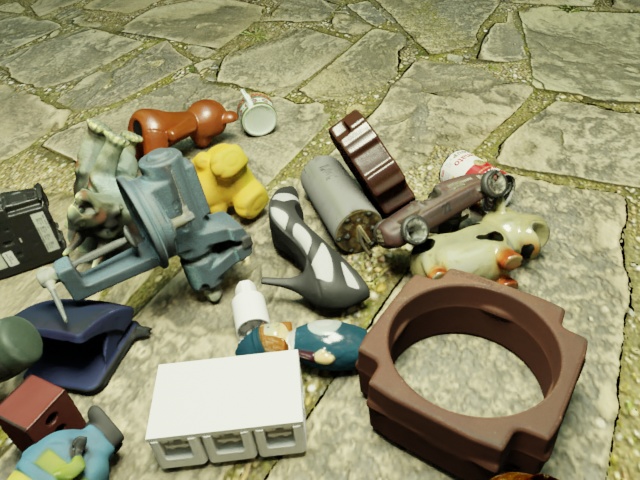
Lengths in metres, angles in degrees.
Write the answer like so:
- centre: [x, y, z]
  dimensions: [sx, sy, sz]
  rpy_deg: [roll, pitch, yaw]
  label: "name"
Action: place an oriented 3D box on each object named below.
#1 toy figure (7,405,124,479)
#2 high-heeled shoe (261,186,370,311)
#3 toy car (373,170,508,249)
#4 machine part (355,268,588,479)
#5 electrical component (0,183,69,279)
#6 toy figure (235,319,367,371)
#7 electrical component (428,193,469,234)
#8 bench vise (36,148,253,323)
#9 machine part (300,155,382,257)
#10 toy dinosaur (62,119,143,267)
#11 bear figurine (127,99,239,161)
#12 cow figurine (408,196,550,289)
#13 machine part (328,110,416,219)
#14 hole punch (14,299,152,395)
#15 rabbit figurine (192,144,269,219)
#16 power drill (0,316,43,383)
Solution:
- centre: [-0.253, 0.240, 0.484]
  dimensions: [0.089, 0.082, 0.180]
  rpy_deg: [17, 41, 28]
  label: "toy figure"
- centre: [-0.002, -0.002, 0.761]
  dimensions: [0.145, 0.086, 0.249]
  rpy_deg: [3, 43, 3]
  label: "high-heeled shoe"
- centre: [0.161, -0.047, 0.721]
  dimensions: [0.202, 0.053, 0.089]
  rpy_deg: [-30, 6, -17]
  label: "toy car"
- centre: [0.156, 0.135, 0.566]
  dimensions: [0.202, 0.087, 0.201]
  rpy_deg: [19, 44, 29]
  label: "machine part"
- centre: [-0.455, -0.010, 0.785]
  dimensions: [0.134, 0.114, 0.058]
  rpy_deg: [-18, 39, -19]
  label: "electrical component"
- centre: [-0.023, 0.121, 0.625]
  dimensions: [0.155, 0.064, 0.058]
  rpy_deg: [1, 76, 5]
  label: "toy figure"
- centre: [0.189, -0.043, 0.812]
  dimensions: [0.078, 0.045, 0.102]
  rpy_deg: [15, 43, 21]
  label: "electrical component"
- centre: [-0.212, 0.011, 0.659]
  dimensions: [0.241, 0.223, 0.129]
  rpy_deg: [-28, 48, -21]
  label: "bench vise"
- centre: [0.029, -0.060, 0.824]
  dimensions: [0.079, 0.079, 0.243]
  rpy_deg: [-15, 41, -12]
  label: "machine part"
- centre: [-0.337, -0.079, 0.850]
  dimensions: [0.131, 0.192, 0.405]
  rpy_deg: [24, 4, -32]
  label: "toy dinosaur"
- centre: [-0.260, -0.200, 1.022]
  dimensions: [0.120, 0.131, 0.196]
  rpy_deg: [30, 32, 34]
  label: "bear figurine"
- centre: [0.213, 0.012, 0.717]
  dimensions: [0.195, 0.085, 0.127]
  rpy_deg: [-15, 41, -6]
  label: "cow figurine"
- centre: [0.076, -0.109, 0.805]
  dimensions: [0.056, 0.179, 0.179]
  rpy_deg: [-33, 41, 3]
  label: "machine part"
- centre: [-0.295, 0.108, 0.647]
  dimensions: [0.142, 0.092, 0.116]
  rpy_deg: [1, 36, 13]
  label: "hole punch"
- centre: [-0.196, -0.076, 0.846]
  dimensions: [0.173, 0.121, 0.163]
  rpy_deg: [-46, 49, -15]
  label: "rabbit figurine"
- centre: [-0.395, 0.175, 0.520]
  dimensions: [0.232, 0.086, 0.207]
  rpy_deg: [-29, 16, 5]
  label: "power drill"
